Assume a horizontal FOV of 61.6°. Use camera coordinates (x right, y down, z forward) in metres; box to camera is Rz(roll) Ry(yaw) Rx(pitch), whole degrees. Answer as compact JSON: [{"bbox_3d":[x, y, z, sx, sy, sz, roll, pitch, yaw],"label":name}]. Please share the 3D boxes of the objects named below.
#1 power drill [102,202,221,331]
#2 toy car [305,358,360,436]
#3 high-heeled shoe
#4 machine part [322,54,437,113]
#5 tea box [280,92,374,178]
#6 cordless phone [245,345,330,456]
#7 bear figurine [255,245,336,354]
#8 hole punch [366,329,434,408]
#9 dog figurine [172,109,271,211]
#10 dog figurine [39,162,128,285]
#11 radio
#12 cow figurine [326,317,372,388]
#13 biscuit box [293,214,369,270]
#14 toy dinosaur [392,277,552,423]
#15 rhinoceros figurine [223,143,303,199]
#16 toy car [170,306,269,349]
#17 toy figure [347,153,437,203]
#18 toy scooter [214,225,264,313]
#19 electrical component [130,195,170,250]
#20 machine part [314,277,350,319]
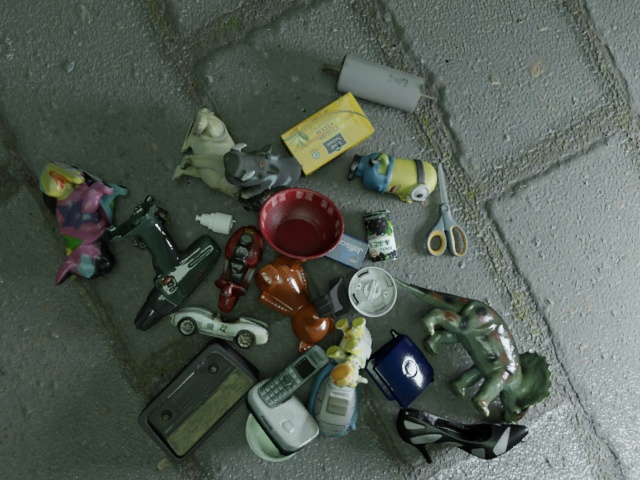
[{"bbox_3d":[-0.323,0.045,1.045,0.232,0.086,0.207,-40,116,-9],"label":"power drill"},{"bbox_3d":[0.033,0.327,1.085,0.109,0.103,0.161,15,91,-4],"label":"toy car"},{"bbox_3d":[0.286,0.374,1.099,0.249,0.086,0.145,-22,102,9],"label":"high-heeled shoe"},{"bbox_3d":[0.121,-0.319,1.101,0.243,0.079,0.079,17,89,-2],"label":"machine part"},{"bbox_3d":[0.014,-0.212,1.100,0.170,0.068,0.098,-34,91,-4],"label":"tea box"},{"bbox_3d":[-0.036,0.304,1.033,0.184,0.088,0.147,-38,67,-11],"label":"cordless phone"},{"bbox_3d":[-0.042,0.122,1.069,0.120,0.132,0.196,-35,85,-29],"label":"bear figurine"},{"bbox_3d":[0.167,0.266,1.101,0.116,0.092,0.142,-38,89,-6],"label":"hole punch"},{"bbox_3d":[-0.180,-0.162,1.087,0.190,0.121,0.172,19,82,-23],"label":"dog figurine"},{"bbox_3d":[-0.483,-0.024,1.055,0.191,0.108,0.219,22,91,-4],"label":"dog figurine"},{"bbox_3d":[-0.242,0.316,1.082,0.229,0.073,0.131,-45,93,-3],"label":"radio"},{"bbox_3d":[0.062,0.237,1.057,0.068,0.167,0.098,-13,120,24],"label":"cow figurine"},{"bbox_3d":[-0.002,-0.003,1.103,0.203,0.059,0.062,23,88,-3],"label":"biscuit box"},{"bbox_3d":[0.327,0.207,1.099,0.192,0.131,0.404,-29,87,-15],"label":"toy dinosaur"},{"bbox_3d":[-0.107,-0.127,0.995,0.112,0.190,0.073,-20,79,34],"label":"rhinoceros figurine"},{"bbox_3d":[-0.202,0.172,1.085,0.202,0.073,0.056,14,93,-3],"label":"toy car"},{"bbox_3d":[0.150,-0.135,1.103,0.180,0.082,0.089,17,92,-1],"label":"toy figure"},{"bbox_3d":[-0.164,0.058,1.057,0.075,0.135,0.183,18,88,-2],"label":"toy scooter"},{"bbox_3d":[-0.350,-0.031,1.090,0.078,0.045,0.102,38,88,-4],"label":"electrical component"},{"bbox_3d":[0.029,0.118,1.069,0.039,0.139,0.084,-4,93,20],"label":"machine part"}]
